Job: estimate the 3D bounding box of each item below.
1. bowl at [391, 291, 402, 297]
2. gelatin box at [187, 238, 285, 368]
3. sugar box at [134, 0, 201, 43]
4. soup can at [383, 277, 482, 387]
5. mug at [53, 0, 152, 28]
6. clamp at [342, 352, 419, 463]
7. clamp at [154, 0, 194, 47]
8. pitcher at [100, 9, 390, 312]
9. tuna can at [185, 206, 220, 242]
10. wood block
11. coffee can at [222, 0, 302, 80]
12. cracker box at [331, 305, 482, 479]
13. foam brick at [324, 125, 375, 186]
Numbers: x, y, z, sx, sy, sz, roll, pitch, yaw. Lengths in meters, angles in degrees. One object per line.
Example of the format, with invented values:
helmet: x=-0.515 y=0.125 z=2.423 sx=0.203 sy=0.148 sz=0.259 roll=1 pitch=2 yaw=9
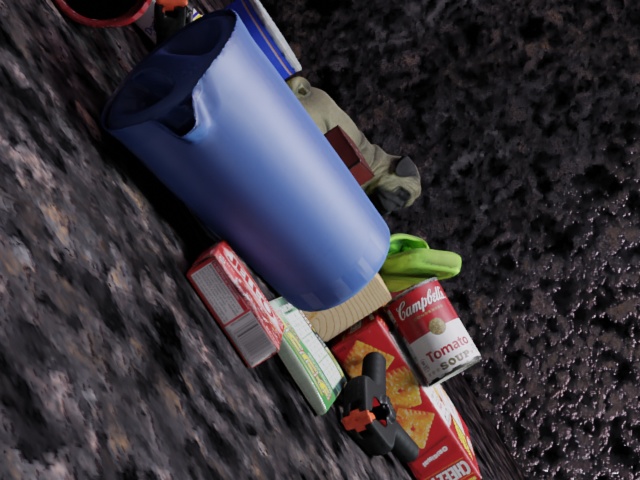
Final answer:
bowl: x=0.091 y=0.106 z=1.409 sx=0.162 sy=0.055 sz=0.162 roll=16 pitch=28 yaw=-9
gelatin box: x=-0.063 y=0.046 z=0.813 sx=0.089 sy=0.030 sz=0.073 roll=57 pitch=6 yaw=-7
sugar box: x=-0.141 y=-0.225 z=1.273 sx=0.176 sy=0.048 sz=0.093 roll=47 pitch=20 yaw=0
soup can: x=0.123 y=0.101 z=1.169 sx=0.102 sy=0.068 sz=0.068 roll=61 pitch=7 yaw=13
mug: x=-0.202 y=-0.237 z=0.949 sx=0.117 sy=0.093 sz=0.081 roll=20 pitch=5 yaw=-5
clamp: x=0.060 y=0.180 z=1.059 sx=0.120 sy=0.039 sz=0.171 roll=62 pitch=16 yaw=2
clamp: x=-0.138 y=-0.198 z=1.004 sx=0.210 sy=0.036 sz=0.164 roll=-125 pitch=-142 yaw=-80
pitcher: x=-0.051 y=-0.061 z=0.868 sx=0.145 sy=0.149 sz=0.242 roll=-4 pitch=-44 yaw=47
tuna can: x=-0.099 y=-0.040 z=0.953 sx=0.086 sy=0.034 sz=0.086 roll=56 pitch=6 yaw=-9
wood block: x=-0.008 y=0.001 z=1.198 sx=0.090 sy=0.091 sz=0.206 roll=51 pitch=9 yaw=-39
coffee can: x=-0.106 y=-0.192 z=1.171 sx=0.103 sy=0.140 sz=0.103 roll=56 pitch=6 yaw=-10
cracker box: x=0.096 y=0.176 z=1.233 sx=0.213 sy=0.072 sz=0.164 roll=58 pitch=8 yaw=-7
foam brick: x=0.022 y=-0.087 z=1.205 sx=0.053 sy=0.051 sz=0.078 roll=58 pitch=8 yaw=15
